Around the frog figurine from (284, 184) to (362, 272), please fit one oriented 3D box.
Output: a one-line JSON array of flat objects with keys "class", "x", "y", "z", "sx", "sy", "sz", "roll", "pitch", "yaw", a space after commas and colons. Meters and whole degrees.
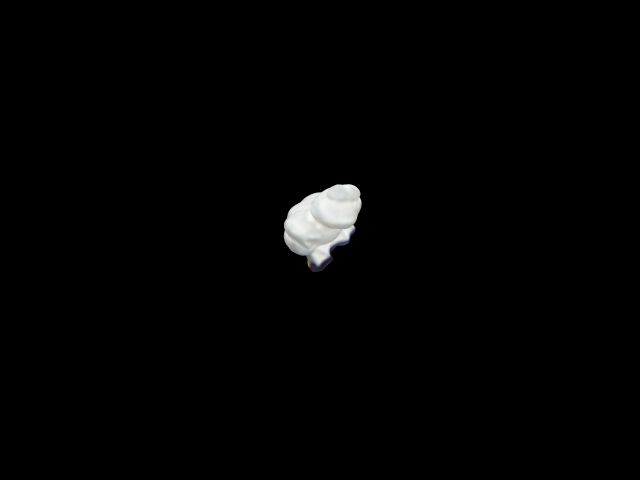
[{"class": "frog figurine", "x": 0.003, "y": -0.043, "z": 0.850, "sx": 0.138, "sy": 0.125, "sz": 0.156, "roll": -27, "pitch": -30, "yaw": -17}]
